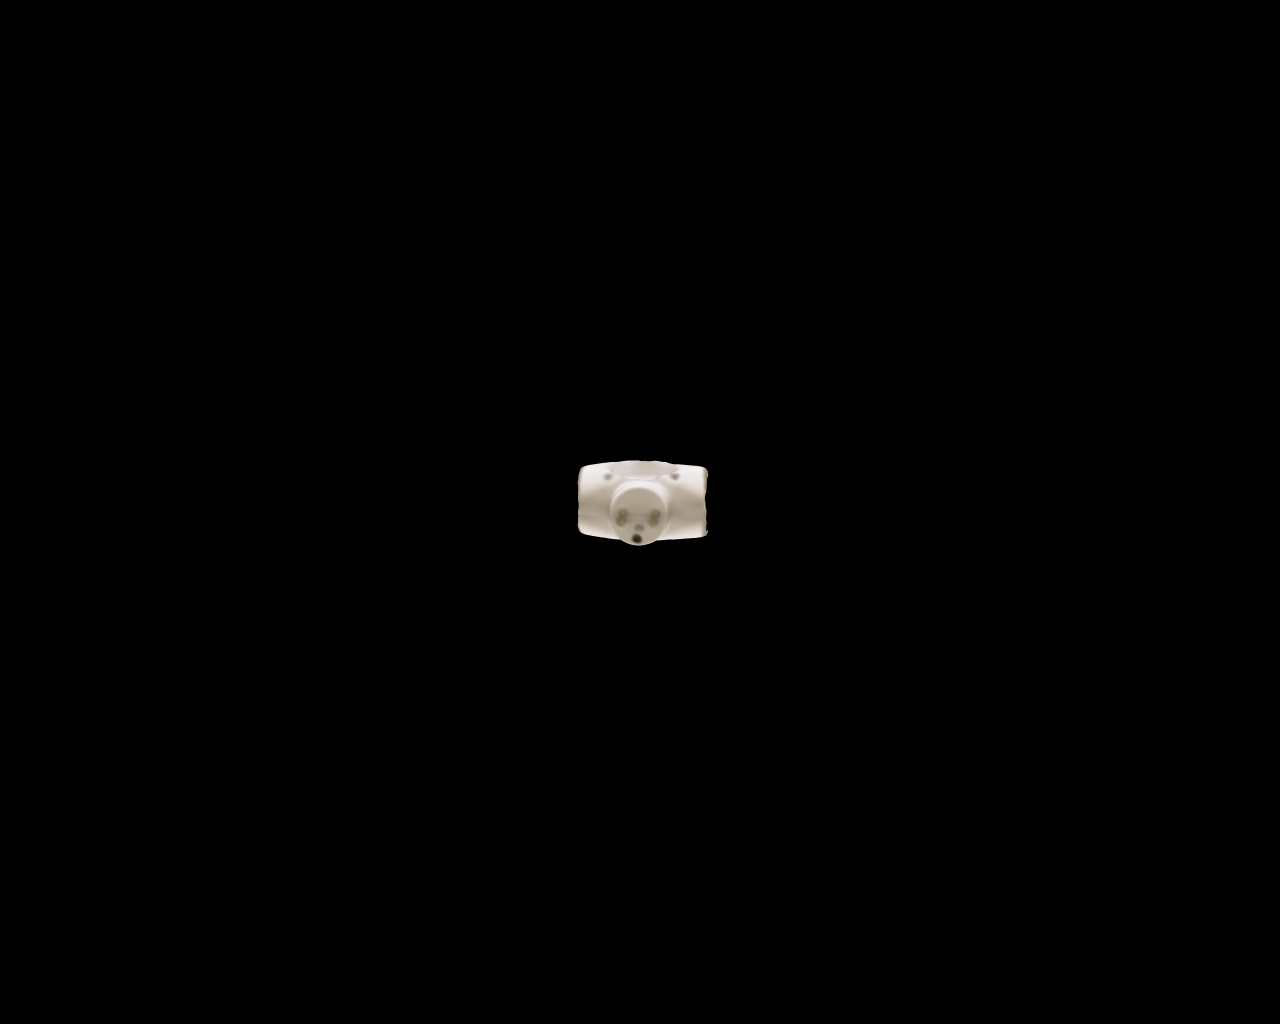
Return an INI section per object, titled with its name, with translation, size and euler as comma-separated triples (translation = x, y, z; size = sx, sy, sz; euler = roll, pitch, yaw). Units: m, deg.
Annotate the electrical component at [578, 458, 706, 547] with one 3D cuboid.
[electrical component]
translation = 0.001, -0.003, 0.650
size = 0.077, 0.044, 0.079
euler = 1, 16, 5
